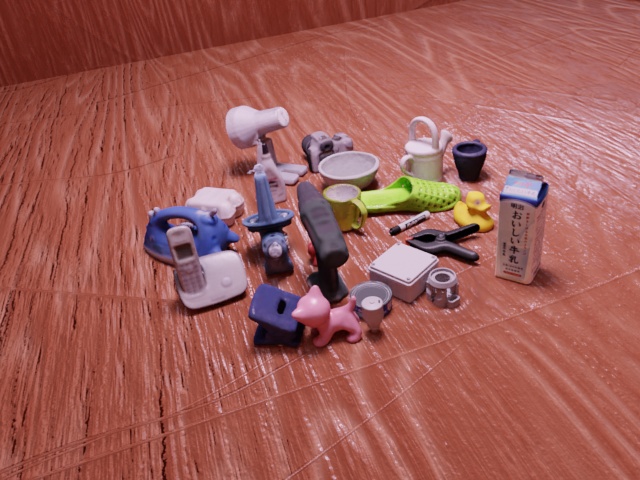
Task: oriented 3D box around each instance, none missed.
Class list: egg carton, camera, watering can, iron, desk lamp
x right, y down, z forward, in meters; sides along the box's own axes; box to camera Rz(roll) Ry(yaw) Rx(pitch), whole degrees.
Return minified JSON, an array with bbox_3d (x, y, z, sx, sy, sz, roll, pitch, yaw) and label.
[{"bbox_3d":[-0.279,-0.088,1.510,0.150,0.069,0.107,7,36,20],"label":"egg carton"},{"bbox_3d":[0.011,-0.283,1.720,0.143,0.101,0.136,-20,35,-19],"label":"camera"},{"bbox_3d":[0.278,-0.237,1.512,0.100,0.194,0.173,13,39,28],"label":"watering can"},{"bbox_3d":[-0.330,-0.024,1.357,0.257,0.142,0.119,6,36,20],"label":"iron"},{"bbox_3d":[-0.154,-0.282,1.647,0.202,0.214,0.118,8,36,23],"label":"desk lamp"}]

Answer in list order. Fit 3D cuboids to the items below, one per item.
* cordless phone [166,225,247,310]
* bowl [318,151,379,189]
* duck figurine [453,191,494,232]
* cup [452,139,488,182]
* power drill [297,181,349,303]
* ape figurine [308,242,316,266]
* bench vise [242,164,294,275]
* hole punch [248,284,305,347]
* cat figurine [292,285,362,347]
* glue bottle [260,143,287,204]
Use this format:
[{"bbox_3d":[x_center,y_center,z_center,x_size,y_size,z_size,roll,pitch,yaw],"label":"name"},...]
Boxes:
[{"bbox_3d":[-0.238,0.045,1.196,0.148,0.185,0.094,-19,35,-16],"label":"cordless phone"},{"bbox_3d":[0.081,-0.177,1.569,0.167,0.075,0.167,-5,33,4],"label":"bowl"},{"bbox_3d":[0.362,-0.076,1.351,0.078,0.086,0.104,-27,38,-27],"label":"duck figurine"},{"bbox_3d":[0.405,-0.213,1.542,0.091,0.095,0.118,12,38,26],"label":"cup"},{"bbox_3d":[0.003,0.013,1.175,0.076,0.209,0.229,-15,34,-11],"label":"power drill"},{"bbox_3d":[0.012,0.005,1.292,0.077,0.092,0.076,10,37,25],"label":"ape figurine"},{"bbox_3d":[-0.103,-0.048,1.278,0.122,0.220,0.206,-22,36,-20],"label":"bench vise"},{"bbox_3d":[-0.079,0.141,1.104,0.101,0.091,0.108,-1,34,10],"label":"hole punch"},{"bbox_3d":[0.011,0.136,1.070,0.128,0.118,0.067,-10,33,-4],"label":"cat figurine"},{"bbox_3d":[-0.136,-0.177,1.522,0.078,0.173,0.037,-16,34,-13],"label":"glue bottle"}]
